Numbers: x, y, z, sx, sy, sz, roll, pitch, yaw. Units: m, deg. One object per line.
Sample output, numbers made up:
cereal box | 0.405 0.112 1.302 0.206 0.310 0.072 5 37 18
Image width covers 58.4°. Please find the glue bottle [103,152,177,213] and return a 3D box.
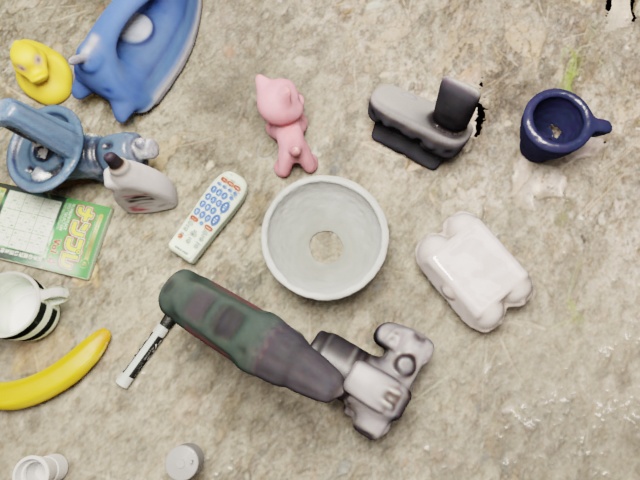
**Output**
glue bottle | -0.243 -0.076 0.742 0.078 0.173 0.037 -11 76 -1

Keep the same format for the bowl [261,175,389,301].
bowl | 0.007 0.003 0.767 0.167 0.075 0.167 0 76 1

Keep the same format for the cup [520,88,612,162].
cup | 0.325 -0.146 0.786 0.117 0.095 0.092 5 76 3

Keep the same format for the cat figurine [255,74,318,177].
cat figurine | -0.047 -0.164 0.788 0.067 0.118 0.128 -16 76 -2

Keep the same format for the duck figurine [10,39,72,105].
duck figurine | -0.418 -0.258 0.836 0.077 0.086 0.104 -31 77 -6

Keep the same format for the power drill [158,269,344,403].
power drill | -0.072 0.117 0.672 0.229 0.208 0.076 29 79 8

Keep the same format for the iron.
iron | -0.259 -0.306 0.815 0.118 0.141 0.258 28 78 8

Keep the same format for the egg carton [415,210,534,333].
egg carton | 0.201 0.041 0.756 0.107 0.069 0.150 -39 78 -8

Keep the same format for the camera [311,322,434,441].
camera | 0.053 0.157 0.715 0.136 0.101 0.143 30 79 8

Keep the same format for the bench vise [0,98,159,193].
bench vise | -0.325 -0.136 0.734 0.207 0.220 0.121 -18 76 -3

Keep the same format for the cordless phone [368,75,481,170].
cordless phone | 0.138 -0.181 0.753 0.147 0.185 0.094 25 78 7
